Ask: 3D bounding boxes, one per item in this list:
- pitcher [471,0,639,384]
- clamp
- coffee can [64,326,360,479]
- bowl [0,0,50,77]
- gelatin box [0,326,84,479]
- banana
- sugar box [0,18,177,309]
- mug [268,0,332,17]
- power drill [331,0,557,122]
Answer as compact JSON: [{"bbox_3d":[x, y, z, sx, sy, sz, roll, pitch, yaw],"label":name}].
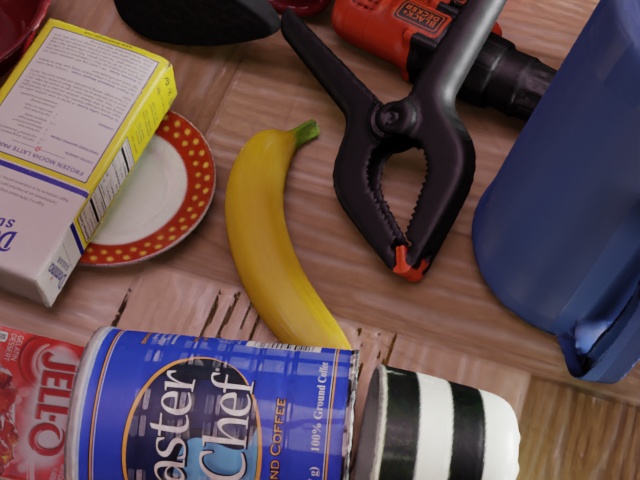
[{"bbox_3d":[0.172,-0.039,0.571,0.144,0.243,0.149,-34,71,-20],"label":"pitcher"},{"bbox_3d":[0.060,-0.081,0.682,0.165,0.036,0.210,-16,70,23],"label":"clamp"},{"bbox_3d":[-0.053,0.103,0.567,0.140,0.103,0.103,5,59,3],"label":"coffee can"},{"bbox_3d":[-0.265,-0.154,0.753,0.162,0.055,0.162,0,59,0],"label":"bowl"},{"bbox_3d":[-0.161,0.097,0.598,0.073,0.030,0.089,16,53,-10],"label":"gelatin box"},{"bbox_3d":[-0.023,0.000,0.668,0.069,0.037,0.198,-7,59,-3],"label":"banana"},{"bbox_3d":[-0.170,-0.052,0.671,0.093,0.048,0.176,20,65,12],"label":"sugar box"},{"bbox_3d":[-0.010,-0.231,0.765,0.093,0.117,0.081,23,56,17],"label":"mug"},{"bbox_3d":[0.128,-0.177,0.762,0.184,0.057,0.187,29,63,18],"label":"power drill"}]
